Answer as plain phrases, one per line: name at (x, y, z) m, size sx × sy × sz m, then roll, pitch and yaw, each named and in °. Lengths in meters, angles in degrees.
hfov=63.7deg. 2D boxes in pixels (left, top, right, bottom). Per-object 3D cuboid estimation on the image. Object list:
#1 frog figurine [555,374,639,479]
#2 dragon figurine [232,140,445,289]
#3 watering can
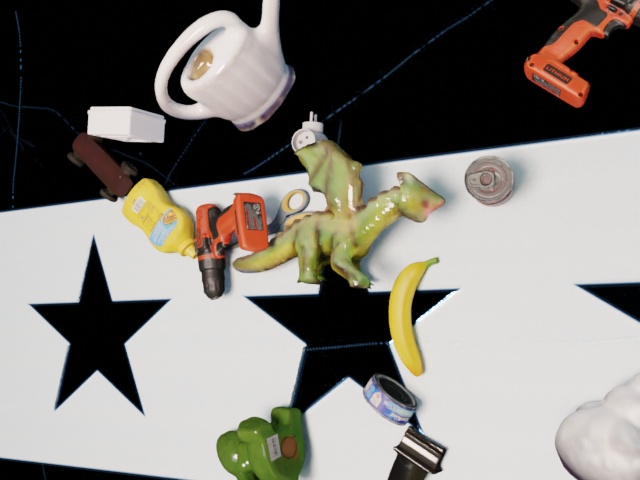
frog figurine at (0.394, 0.252, 0.689) m, size 0.123 × 0.158 × 0.138 m, roll 19°, pitch 7°, yaw 10°
dragon figurine at (0.003, -0.043, 0.856) m, size 0.410 × 0.242 × 0.122 m, roll 4°, pitch 2°, yaw 32°
watering can at (-0.121, -0.317, 0.884) m, size 0.345 × 0.106 × 0.222 m, roll -39°, pitch -32°, yaw 16°
